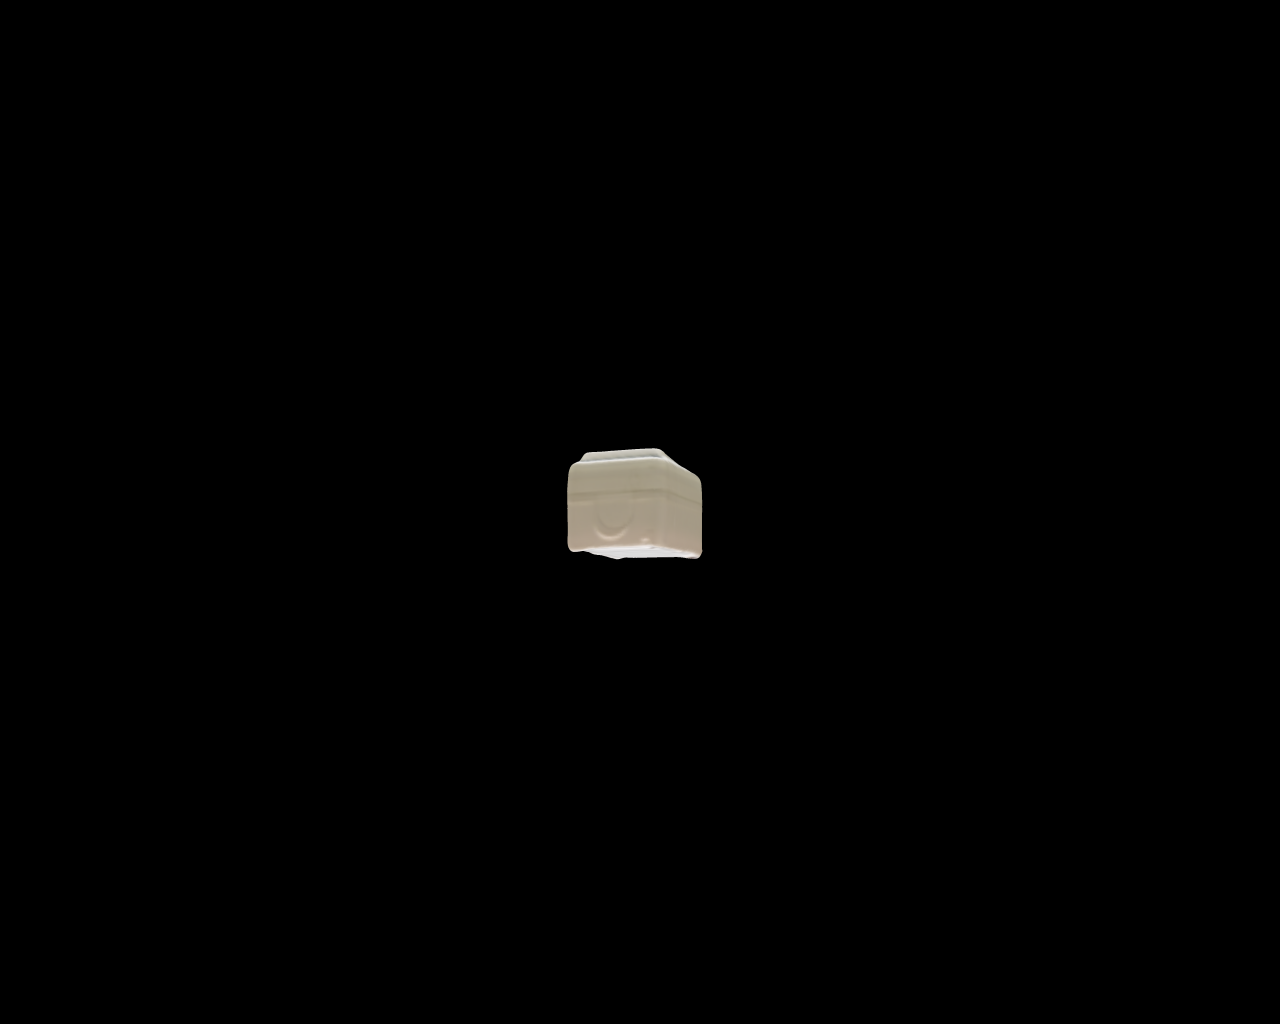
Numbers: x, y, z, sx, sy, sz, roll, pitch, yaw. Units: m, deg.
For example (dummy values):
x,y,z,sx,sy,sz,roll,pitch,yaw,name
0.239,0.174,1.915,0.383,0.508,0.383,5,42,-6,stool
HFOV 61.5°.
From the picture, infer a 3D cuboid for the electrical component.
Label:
x,y,z,sx,sy,sz,roll,pitch,yaw,name
0.001,-0.003,0.650,0.062,0.061,0.096,-2,-7,19,electrical component
